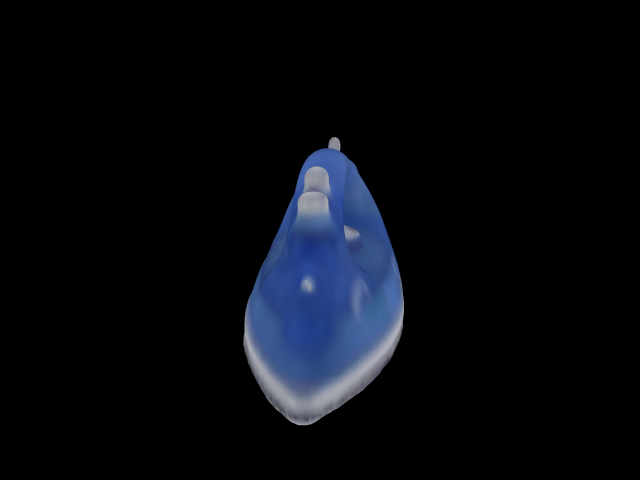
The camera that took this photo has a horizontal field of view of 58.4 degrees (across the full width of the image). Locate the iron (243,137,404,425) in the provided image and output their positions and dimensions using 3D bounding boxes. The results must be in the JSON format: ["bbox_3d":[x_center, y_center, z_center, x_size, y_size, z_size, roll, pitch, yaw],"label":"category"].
[{"bbox_3d":[0.004,0.001,0.400,0.118,0.141,0.258,1,11,4],"label":"iron"}]
